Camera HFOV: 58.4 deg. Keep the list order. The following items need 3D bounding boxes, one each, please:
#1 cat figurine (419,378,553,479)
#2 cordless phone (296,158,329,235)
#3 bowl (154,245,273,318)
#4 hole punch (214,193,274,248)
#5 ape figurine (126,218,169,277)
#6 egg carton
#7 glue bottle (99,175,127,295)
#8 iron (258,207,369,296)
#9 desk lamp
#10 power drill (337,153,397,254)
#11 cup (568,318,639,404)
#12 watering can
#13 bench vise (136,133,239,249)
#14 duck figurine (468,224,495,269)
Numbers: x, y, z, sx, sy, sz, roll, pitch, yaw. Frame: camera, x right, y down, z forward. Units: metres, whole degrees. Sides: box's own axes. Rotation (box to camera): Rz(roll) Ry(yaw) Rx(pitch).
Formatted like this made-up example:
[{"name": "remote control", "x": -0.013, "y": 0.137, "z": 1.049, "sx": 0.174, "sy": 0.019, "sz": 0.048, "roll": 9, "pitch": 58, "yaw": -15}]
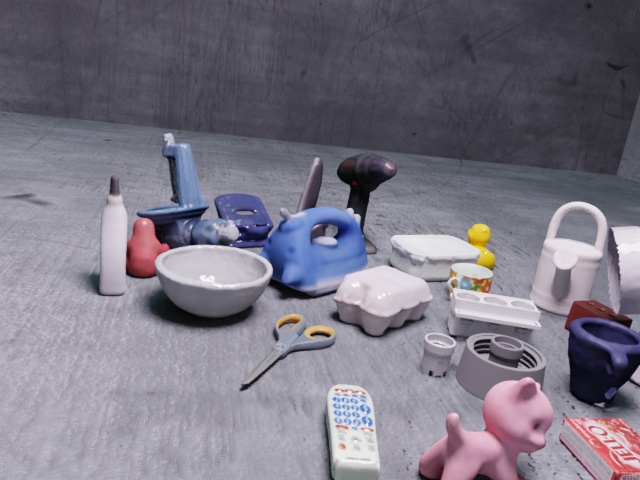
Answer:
[{"name": "cat figurine", "x": 0.164, "y": 0.176, "z": 0.533, "sx": 0.128, "sy": 0.118, "sz": 0.067, "roll": 0, "pitch": 18, "yaw": -25}, {"name": "cordless phone", "x": -0.025, "y": -0.065, "z": 1.125, "sx": 0.094, "sy": 0.185, "sz": 0.147, "roll": 6, "pitch": 17, "yaw": -7}, {"name": "bowl", "x": -0.154, "y": 0.067, "z": 0.825, "sx": 0.167, "sy": 0.075, "sz": 0.167, "roll": 7, "pitch": 17, "yaw": -2}, {"name": "hole punch", "x": -0.152, "y": -0.040, "z": 1.149, "sx": 0.109, "sy": 0.091, "sz": 0.100, "roll": -4, "pitch": 20, "yaw": -33}, {"name": "ape figurine", "x": -0.284, "y": 0.009, "z": 0.927, "sx": 0.078, "sy": 0.092, "sz": 0.076, "roll": 7, "pitch": 17, "yaw": -3}, {"name": "egg carton", "x": 0.097, "y": 0.089, "z": 0.874, "sx": 0.107, "sy": 0.069, "sz": 0.151, "roll": 21, "pitch": 21, "yaw": 37}, {"name": "glue bottle", "x": -0.302, "y": -0.010, "z": 0.840, "sx": 0.037, "sy": 0.173, "sz": 0.078, "roll": 1, "pitch": 18, "yaw": -21}, {"name": "iron", "x": 0.009, "y": 0.004, "z": 0.991, "sx": 0.118, "sy": 0.141, "sz": 0.259, "roll": 22, "pitch": 22, "yaw": 39}, {"name": "desk lamp", "x": 0.479, "y": 0.094, "z": 0.779, "sx": 0.202, "sy": 0.213, "sz": 0.118, "roll": 12, "pitch": 17, "yaw": 15}, {"name": "power drill", "x": 0.090, "y": -0.082, "z": 1.195, "sx": 0.076, "sy": 0.208, "sz": 0.229, "roll": 1, "pitch": 18, "yaw": -20}, {"name": "cup", "x": 0.350, "y": 0.160, "z": 0.708, "sx": 0.091, "sy": 0.095, "sz": 0.118, "roll": 11, "pitch": 17, "yaw": 11}, {"name": "watering can", "x": 0.442, "y": 0.031, "z": 1.007, "sx": 0.101, "sy": 0.194, "sz": 0.173, "roll": 10, "pitch": 17, "yaw": 7}, {"name": "bench vise", "x": -0.213, "y": -0.061, "z": 0.966, "sx": 0.207, "sy": 0.220, "sz": 0.122, "roll": 12, "pitch": 17, "yaw": 14}, {"name": "duck figurine", "x": 0.337, "y": 0.010, "z": 1.217, "sx": 0.077, "sy": 0.086, "sz": 0.104, "roll": 5, "pitch": 17, "yaw": -9}]
